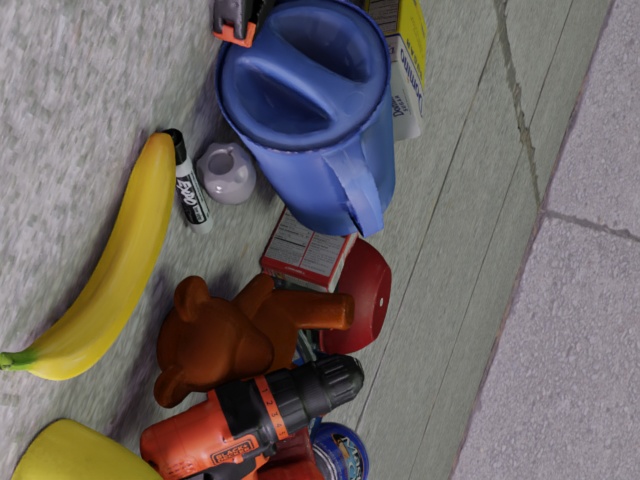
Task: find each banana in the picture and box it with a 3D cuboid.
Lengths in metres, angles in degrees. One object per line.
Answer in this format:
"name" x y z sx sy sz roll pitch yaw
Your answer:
"banana" -0.139 0.020 0.711 0.069 0.037 0.197 80 33 -57

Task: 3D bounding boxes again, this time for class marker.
"marker" -0.100 -0.043 0.799 0.121 0.020 0.020 79 33 -58

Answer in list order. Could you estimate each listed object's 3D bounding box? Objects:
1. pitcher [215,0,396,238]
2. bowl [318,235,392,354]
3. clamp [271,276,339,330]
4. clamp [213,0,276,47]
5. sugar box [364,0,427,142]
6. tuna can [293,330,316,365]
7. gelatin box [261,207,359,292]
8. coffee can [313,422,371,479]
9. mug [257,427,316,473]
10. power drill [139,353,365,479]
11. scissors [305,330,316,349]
"pitcher" 0.006 -0.080 0.893 0.243 0.145 0.149 65 42 -70
"bowl" 0.048 0.071 1.282 0.162 0.055 0.162 12 90 -75
"clamp" -0.005 0.034 1.139 0.120 0.039 0.171 -60 157 -22
"clamp" -0.031 -0.247 0.780 0.164 0.036 0.210 -25 133 -67
"sugar box" 0.073 -0.185 1.031 0.176 0.048 0.093 -86 159 -44
"tuna can" -0.024 0.127 1.100 0.086 0.034 0.086 64 4 -8
"gelatin box" -0.007 0.001 1.041 0.030 0.073 0.089 75 36 -63
"coffee can" -0.007 0.274 1.259 0.140 0.103 0.103 6 101 -72
"mug" -0.052 0.184 0.995 0.117 0.081 0.093 86 -11 -76
"power drill" -0.042 0.176 0.884 0.187 0.184 0.057 76 -9 -50
"scissors" -0.007 0.127 1.263 0.096 0.016 0.202 -56 152 -59
